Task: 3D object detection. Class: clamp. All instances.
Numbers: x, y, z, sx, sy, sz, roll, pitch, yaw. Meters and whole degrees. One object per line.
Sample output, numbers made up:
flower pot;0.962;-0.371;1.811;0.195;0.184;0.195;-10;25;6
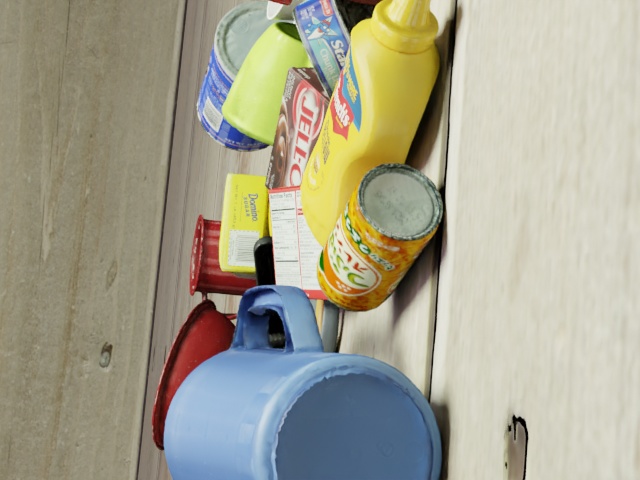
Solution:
clamp;-0.039;0.079;0.941;0.210;0.036;0.164;177;87;-85

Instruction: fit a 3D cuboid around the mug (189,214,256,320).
mug;-0.102;0.033;1.203;0.093;0.081;0.117;145;131;-74

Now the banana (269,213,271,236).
banana;-0.018;-0.021;0.963;0.070;0.037;0.198;-42;30;16

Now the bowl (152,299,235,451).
bowl;-0.114;0.145;1.095;0.162;0.055;0.162;16;-90;-79

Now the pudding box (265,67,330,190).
pudding box;-0.004;-0.074;0.876;0.090;0.039;0.113;-130;44;-52

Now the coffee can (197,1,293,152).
coffee can;-0.068;-0.167;1.109;0.140;0.102;0.103;124;150;-65

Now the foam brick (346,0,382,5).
foam brick;0.041;-0.210;0.752;0.051;0.053;0.078;-101;22;-55

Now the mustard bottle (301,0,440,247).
mustard bottle;0.035;-0.085;0.700;0.192;0.058;0.096;110;163;-45

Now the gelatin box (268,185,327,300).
gelatin box;-0.005;0.001;0.821;0.073;0.030;0.089;-2;92;54

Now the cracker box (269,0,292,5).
cracker box;-0.035;-0.294;0.852;0.213;0.072;0.164;-98;24;-67

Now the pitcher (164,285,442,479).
pitcher;-0.017;0.119;0.677;0.145;0.149;0.243;-46;6;-17

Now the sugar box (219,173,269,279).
sugar box;-0.068;-0.009;1.077;0.176;0.048;0.093;48;-133;-85

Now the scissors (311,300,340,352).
scissors;0.003;0.117;0.836;0.096;0.016;0.202;106;165;-46

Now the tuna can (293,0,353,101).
tuna can;0.012;-0.139;0.787;0.086;0.034;0.086;-24;-90;-81
